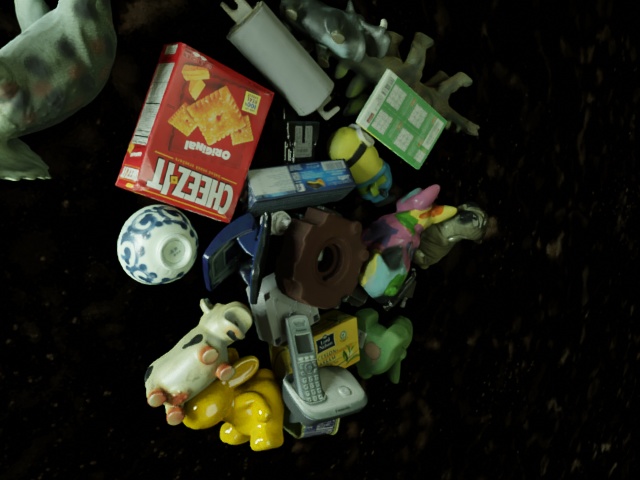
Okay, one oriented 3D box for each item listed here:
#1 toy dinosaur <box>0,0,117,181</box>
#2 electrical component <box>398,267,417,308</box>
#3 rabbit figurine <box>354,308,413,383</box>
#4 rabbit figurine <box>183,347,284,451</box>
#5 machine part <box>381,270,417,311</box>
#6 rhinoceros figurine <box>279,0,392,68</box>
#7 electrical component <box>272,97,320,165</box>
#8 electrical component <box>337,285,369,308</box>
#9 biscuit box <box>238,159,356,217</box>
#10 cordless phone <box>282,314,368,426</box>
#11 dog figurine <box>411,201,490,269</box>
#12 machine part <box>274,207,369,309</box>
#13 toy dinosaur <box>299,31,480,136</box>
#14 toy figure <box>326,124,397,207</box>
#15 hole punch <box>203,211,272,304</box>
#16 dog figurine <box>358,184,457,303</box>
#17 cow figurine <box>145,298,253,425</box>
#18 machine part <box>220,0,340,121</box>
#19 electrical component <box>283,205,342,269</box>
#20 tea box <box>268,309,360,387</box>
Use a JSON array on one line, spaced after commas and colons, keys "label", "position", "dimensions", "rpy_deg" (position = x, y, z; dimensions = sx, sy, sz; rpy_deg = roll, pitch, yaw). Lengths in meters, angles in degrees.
[{"label": "toy dinosaur", "position": [-0.318, -0.208, 0.623], "dimensions": [0.405, 0.131, 0.192], "rpy_deg": [-52, 140, -25]}, {"label": "electrical component", "position": [0.184, 0.103, 1.190], "dimensions": [0.063, 0.021, 0.094], "rpy_deg": [16, 90, -42]}, {"label": "rabbit figurine", "position": [0.147, 0.221, 1.129], "dimensions": [0.170, 0.121, 0.159], "rpy_deg": [-11, 111, -55]}, {"label": "rabbit figurine", "position": [-0.141, 0.264, 0.879], "dimensions": [0.173, 0.122, 0.162], "rpy_deg": [16, 84, -42]}, {"label": "machine part", "position": [0.154, 0.106, 1.102], "dimensions": [0.039, 0.139, 0.084], "rpy_deg": [37, 72, 5]}, {"label": "rhinoceros figurine", "position": [0.022, -0.339, 0.869], "dimensions": [0.190, 0.073, 0.112], "rpy_deg": [20, 54, -5]}, {"label": "electrical component", "position": [-0.041, -0.186, 0.910], "dimensions": [0.075, 0.048, 0.119], "rpy_deg": [-6, 105, -41]}, {"label": "electrical component", "position": [0.048, 0.107, 1.026], "dimensions": [0.078, 0.102, 0.045], "rpy_deg": [31, 70, -7]}, {"label": "biscuit box", "position": [-0.039, -0.089, 0.899], "dimensions": [0.202, 0.063, 0.059], "rpy_deg": [-12, 72, -33]}, {"label": "cordless phone", "position": [-0.001, 0.217, 0.935], "dimensions": [0.146, 0.089, 0.184], "rpy_deg": [-1, 77, -40]}, {"label": "dog figurine", "position": [0.266, 0.000, 1.125], "dimensions": [0.121, 0.191, 0.172], "rpy_deg": [-43, 126, -25]}, {"label": "machine part", "position": [0.006, 0.033, 0.915], "dimensions": [0.179, 0.056, 0.179], "rpy_deg": [-14, 111, -40]}, {"label": "toy dinosaur", "position": [0.140, -0.287, 1.008], "dimensions": [0.471, 0.105, 0.198], "rpy_deg": [23, 89, -31]}, {"label": "toy figure", "position": [0.080, -0.134, 1.006], "dimensions": [0.089, 0.082, 0.180], "rpy_deg": [-50, 130, -22]}, {"label": "hole punch", "position": [-0.126, 0.025, 0.843], "dimensions": [0.142, 0.092, 0.116], "rpy_deg": [98, 5, -54]}, {"label": "dog figurine", "position": [0.162, -0.004, 1.019], "dimensions": [0.219, 0.192, 0.108], "rpy_deg": [-38, 123, 15]}, {"label": "cow figurine", "position": [-0.185, 0.172, 0.834], "dimensions": [0.195, 0.127, 0.085], "rpy_deg": [-42, 125, -9]}, {"label": "machine part", "position": [-0.059, -0.277, 0.835], "dimensions": [0.243, 0.079, 0.079], "rpy_deg": [43, 72, -30]}, {"label": "electrical component", "position": [-0.002, -0.003, 0.979], "dimensions": [0.134, 0.058, 0.115], "rpy_deg": [24, 82, -42]}, {"label": "tea box", "position": [-0.008, 0.208, 1.016], "dimensions": [0.169, 0.068, 0.098], "rpy_deg": [-20, 112, -36]}]
